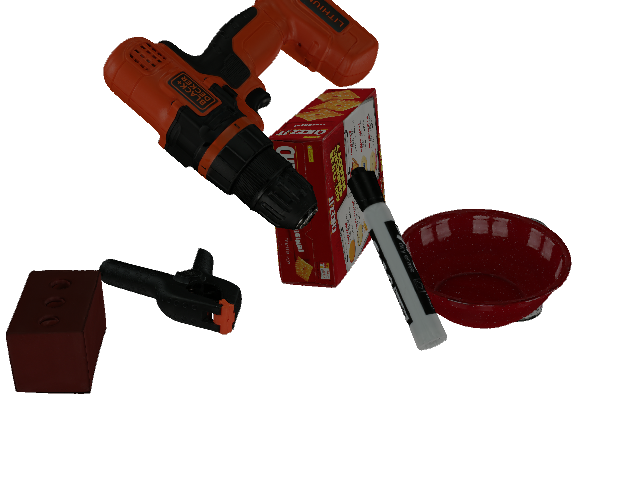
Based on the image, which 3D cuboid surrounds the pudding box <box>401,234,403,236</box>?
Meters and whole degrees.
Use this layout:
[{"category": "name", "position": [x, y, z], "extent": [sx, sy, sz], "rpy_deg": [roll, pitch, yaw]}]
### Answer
[{"category": "pudding box", "position": [0.166, 0.017, 1.601], "extent": [0.113, 0.039, 0.090], "rpy_deg": [-16, 26, -20]}]

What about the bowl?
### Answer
[{"category": "bowl", "position": [0.150, 0.033, 1.001], "extent": [0.162, 0.055, 0.162], "rpy_deg": [-1, 33, 1]}]

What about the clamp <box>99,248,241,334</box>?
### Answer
[{"category": "clamp", "position": [-0.121, 0.044, 1.025], "extent": [0.120, 0.039, 0.172], "rpy_deg": [-18, 30, -38]}]

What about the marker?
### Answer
[{"category": "marker", "position": [0.045, 0.008, 0.647], "extent": [0.020, 0.121, 0.020], "rpy_deg": [-19, -20, -8]}]

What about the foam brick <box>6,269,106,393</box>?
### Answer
[{"category": "foam brick", "position": [-0.182, 0.063, 0.743], "extent": [0.053, 0.051, 0.078], "rpy_deg": [0, 32, -2]}]

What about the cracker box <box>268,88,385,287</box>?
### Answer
[{"category": "cracker box", "position": [0.011, -0.065, 1.182], "extent": [0.072, 0.164, 0.213], "rpy_deg": [1, 22, 19]}]

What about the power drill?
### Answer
[{"category": "power drill", "position": [-0.038, -0.111, 0.789], "extent": [0.187, 0.184, 0.057], "rpy_deg": [-44, -7, -39]}]

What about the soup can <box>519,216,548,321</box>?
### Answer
[{"category": "soup can", "position": [0.223, 0.032, 1.213], "extent": [0.068, 0.102, 0.068], "rpy_deg": [-2, 29, 1]}]
